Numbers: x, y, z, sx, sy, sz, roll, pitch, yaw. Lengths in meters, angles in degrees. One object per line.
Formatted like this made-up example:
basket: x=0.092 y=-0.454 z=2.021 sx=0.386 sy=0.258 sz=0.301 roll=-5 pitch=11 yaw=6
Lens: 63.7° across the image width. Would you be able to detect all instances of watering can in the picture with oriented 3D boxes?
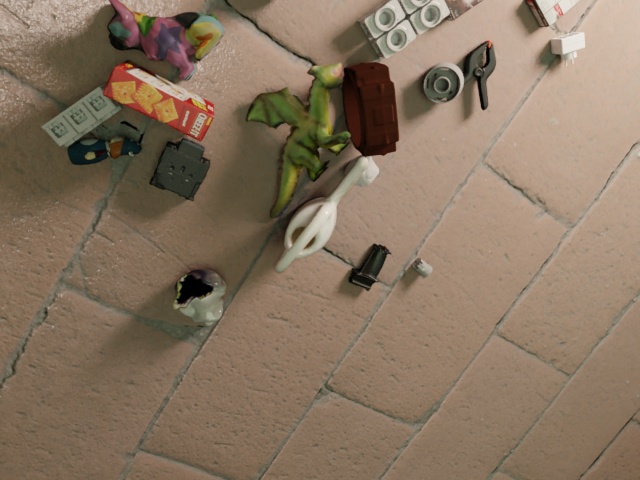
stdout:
watering can: x=0.004 y=-0.063 z=1.260 sx=0.104 sy=0.226 sz=0.346 roll=39 pitch=98 yaw=-5

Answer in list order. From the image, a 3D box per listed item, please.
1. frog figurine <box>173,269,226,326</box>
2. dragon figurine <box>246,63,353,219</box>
frog figurine: x=-0.302 y=0.150 z=1.348 sx=0.138 sy=0.124 sz=0.156 roll=-40 pitch=150 yaw=-4
dragon figurine: x=-0.070 y=-0.253 z=1.251 sx=0.242 sy=0.124 sz=0.405 roll=44 pitch=112 yaw=-5
